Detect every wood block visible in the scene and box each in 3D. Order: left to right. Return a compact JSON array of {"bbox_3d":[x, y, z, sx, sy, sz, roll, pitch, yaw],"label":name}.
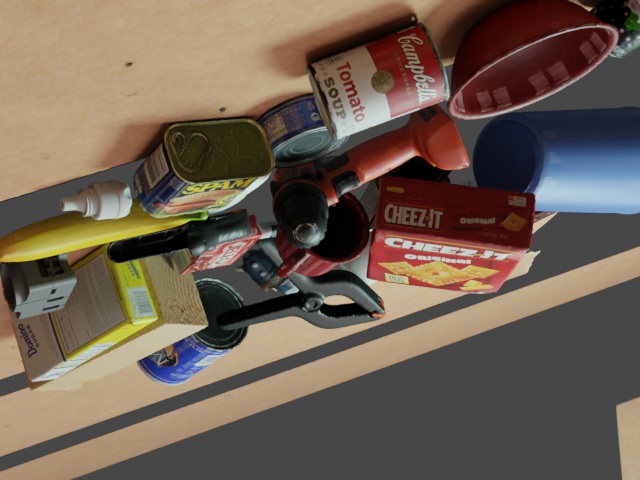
[{"bbox_3d":[-0.248,0.099,1.260,0.206,0.090,0.090,-27,164,23],"label":"wood block"}]

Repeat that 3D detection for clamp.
[{"bbox_3d":[-0.136,-0.004,1.109,0.120,0.039,0.171,0,-172,24],"label":"clamp"},{"bbox_3d":[-0.014,0.061,1.332,0.209,0.036,0.165,7,132,-12],"label":"clamp"}]

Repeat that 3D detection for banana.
[{"bbox_3d":[-0.207,-0.014,0.995,0.197,0.037,0.070,-14,-178,-17],"label":"banana"}]

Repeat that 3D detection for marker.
[{"bbox_3d":[-0.028,-0.017,1.282,0.120,0.020,0.020,-8,161,-39],"label":"marker"}]

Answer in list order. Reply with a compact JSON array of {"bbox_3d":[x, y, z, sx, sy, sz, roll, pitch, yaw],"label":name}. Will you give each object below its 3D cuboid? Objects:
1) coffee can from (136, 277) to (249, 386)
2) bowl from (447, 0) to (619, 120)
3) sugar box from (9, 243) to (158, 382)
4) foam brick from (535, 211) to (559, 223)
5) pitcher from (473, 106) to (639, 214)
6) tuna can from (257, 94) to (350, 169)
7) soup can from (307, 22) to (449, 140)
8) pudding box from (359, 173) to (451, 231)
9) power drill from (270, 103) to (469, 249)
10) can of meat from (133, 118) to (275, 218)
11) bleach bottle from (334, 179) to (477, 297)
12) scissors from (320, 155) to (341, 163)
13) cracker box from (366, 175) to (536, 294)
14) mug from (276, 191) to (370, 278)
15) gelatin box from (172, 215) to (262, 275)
[{"bbox_3d":[-0.173,0.124,1.421,0.102,0.103,0.141,-8,160,-41],"label":"coffee can"},{"bbox_3d":[0.179,-0.169,0.948,0.162,0.055,0.162,-20,165,-6],"label":"bowl"},{"bbox_3d":[-0.262,0.081,1.169,0.177,0.093,0.048,-30,163,33],"label":"sugar box"},{"bbox_3d":[0.319,-0.062,1.530,0.078,0.051,0.052,-28,164,25],"label":"foam brick"},{"bbox_3d":[0.288,-0.092,1.259,0.242,0.145,0.149,-3,138,-39],"label":"pitcher"},{"bbox_3d":[-0.016,-0.099,0.977,0.086,0.034,0.086,-19,165,-6],"label":"tuna can"},{"bbox_3d":[0.047,-0.131,0.882,0.102,0.068,0.068,-20,165,-1],"label":"soup can"},{"bbox_3d":[0.098,-0.053,1.290,0.090,0.039,0.114,-15,162,-15],"label":"pudding box"},{"bbox_3d":[0.042,-0.063,1.008,0.187,0.057,0.184,-22,-159,3],"label":"power drill"},{"bbox_3d":[-0.105,-0.062,0.944,0.101,0.057,0.084,-9,164,-36],"label":"can of meat"},{"bbox_3d":[0.133,-0.015,1.383,0.251,0.068,0.102,-25,-163,12],"label":"bleach bottle"},{"bbox_3d":[0.036,-0.070,1.188,0.096,0.016,0.201,-30,163,36],"label":"scissors"},{"bbox_3d":[0.139,0.000,1.202,0.164,0.072,0.214,7,165,2],"label":"cracker box"},{"bbox_3d":[-0.008,0.001,1.217,0.117,0.093,0.082,-49,-175,-28],"label":"mug"},{"bbox_3d":[-0.118,0.007,1.222,0.073,0.030,0.089,-12,164,-35],"label":"gelatin box"}]
